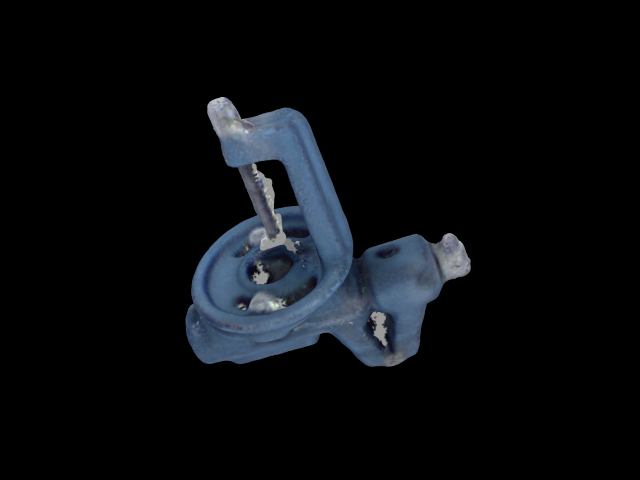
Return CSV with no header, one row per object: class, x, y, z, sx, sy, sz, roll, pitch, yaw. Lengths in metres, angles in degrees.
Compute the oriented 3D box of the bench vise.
bench vise,-0.001,-0.006,0.409,0.208,0.220,0.121,-16,42,-18
